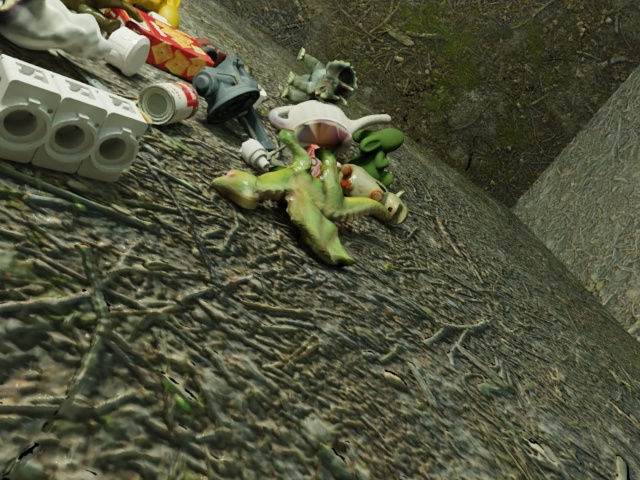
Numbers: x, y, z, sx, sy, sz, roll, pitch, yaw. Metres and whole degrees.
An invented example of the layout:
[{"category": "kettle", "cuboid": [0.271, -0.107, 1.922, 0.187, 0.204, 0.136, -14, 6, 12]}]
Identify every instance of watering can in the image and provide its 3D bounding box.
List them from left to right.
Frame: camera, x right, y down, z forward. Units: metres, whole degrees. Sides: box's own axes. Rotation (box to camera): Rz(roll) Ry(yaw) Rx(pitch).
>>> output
[{"category": "watering can", "cuboid": [0.039, -0.300, 1.357, 0.348, 0.101, 0.229, 2, 35, -9]}]

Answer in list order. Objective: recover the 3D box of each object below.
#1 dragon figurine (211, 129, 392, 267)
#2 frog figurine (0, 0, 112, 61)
[{"category": "dragon figurine", "cuboid": [0.003, -0.046, 0.905, 0.407, 0.120, 0.249, 23, 40, -28]}, {"category": "frog figurine", "cuboid": [-0.416, -0.327, 0.799, 0.138, 0.124, 0.156, 17, -21, 26]}]
